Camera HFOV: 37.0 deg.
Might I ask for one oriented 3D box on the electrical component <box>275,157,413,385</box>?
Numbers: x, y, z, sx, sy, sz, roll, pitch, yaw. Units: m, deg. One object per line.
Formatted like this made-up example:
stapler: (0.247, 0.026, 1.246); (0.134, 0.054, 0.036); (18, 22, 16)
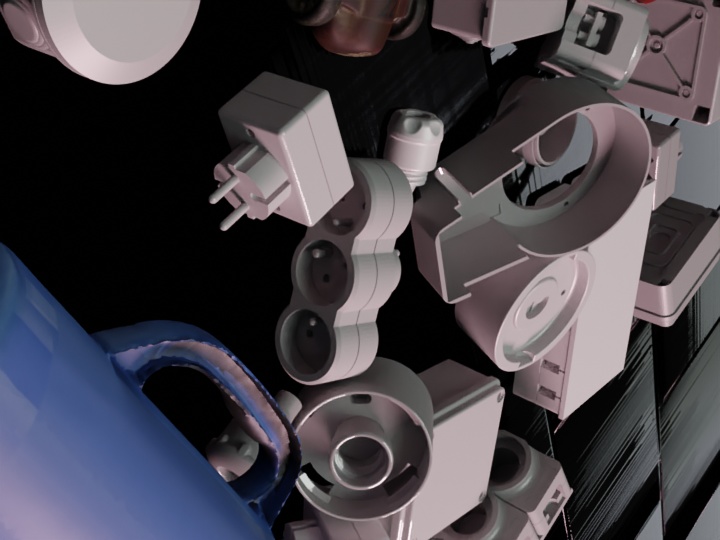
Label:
electrical component: (0.000, 0.000, 0.655); (0.074, 0.052, 0.138); (-5, 113, -53)

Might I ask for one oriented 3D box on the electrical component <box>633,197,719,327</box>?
electrical component: (0.283, -0.010, 1.012); (0.113, 0.078, 0.057); (-47, 139, -27)

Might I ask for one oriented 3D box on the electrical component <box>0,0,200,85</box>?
electrical component: (-0.108, -0.120, 0.439); (0.080, 0.051, 0.080); (-31, 132, -41)

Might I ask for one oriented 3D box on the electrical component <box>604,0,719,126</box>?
electrical component: (0.243, -0.180, 0.831); (0.056, 0.109, 0.108); (-28, 130, -39)

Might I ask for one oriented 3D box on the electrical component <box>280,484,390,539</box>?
electrical component: (-0.028, 0.185, 0.721); (0.077, 0.065, 0.047); (-7, 118, -20)

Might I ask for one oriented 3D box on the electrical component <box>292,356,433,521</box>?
electrical component: (0.001, 0.109, 0.692); (0.064, 0.099, 0.099); (-96, -163, -73)

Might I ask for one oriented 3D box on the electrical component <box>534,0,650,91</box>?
electrical component: (0.162, -0.157, 0.741); (0.089, 0.056, 0.050); (-100, -150, -85)

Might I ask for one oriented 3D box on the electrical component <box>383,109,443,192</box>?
electrical component: (0.031, -0.068, 0.674); (0.035, 0.035, 0.061); (-17, 126, -48)

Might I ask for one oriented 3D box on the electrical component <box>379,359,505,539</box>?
electrical component: (0.050, 0.136, 0.799); (0.109, 0.056, 0.108); (-20, 125, -47)

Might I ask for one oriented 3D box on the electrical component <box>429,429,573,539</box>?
electrical component: (0.092, 0.207, 0.868); (0.150, 0.089, 0.061); (-53, 144, -19)

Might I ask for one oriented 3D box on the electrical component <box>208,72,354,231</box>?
electrical component: (-0.050, -0.052, 0.562); (0.076, 0.047, 0.065); (-46, 141, -28)

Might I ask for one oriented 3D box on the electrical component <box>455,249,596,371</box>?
electrical component: (0.119, 0.015, 0.813); (0.108, 0.060, 0.108); (-31, 142, -27)

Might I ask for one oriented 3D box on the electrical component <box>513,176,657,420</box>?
electrical component: (0.184, 0.016, 0.907); (0.105, 0.060, 0.186); (-28, 130, -43)

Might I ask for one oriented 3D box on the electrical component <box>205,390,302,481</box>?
electrical component: (-0.059, 0.100, 0.643); (0.062, 0.048, 0.048); (-53, 144, -30)

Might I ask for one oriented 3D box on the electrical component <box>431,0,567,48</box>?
electrical component: (0.090, -0.192, 0.668); (0.100, 0.048, 0.099); (-24, 128, -45)

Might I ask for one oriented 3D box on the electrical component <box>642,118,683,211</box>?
electrical component: (0.261, -0.103, 0.954); (0.077, 0.047, 0.065); (-37, 136, -36)
